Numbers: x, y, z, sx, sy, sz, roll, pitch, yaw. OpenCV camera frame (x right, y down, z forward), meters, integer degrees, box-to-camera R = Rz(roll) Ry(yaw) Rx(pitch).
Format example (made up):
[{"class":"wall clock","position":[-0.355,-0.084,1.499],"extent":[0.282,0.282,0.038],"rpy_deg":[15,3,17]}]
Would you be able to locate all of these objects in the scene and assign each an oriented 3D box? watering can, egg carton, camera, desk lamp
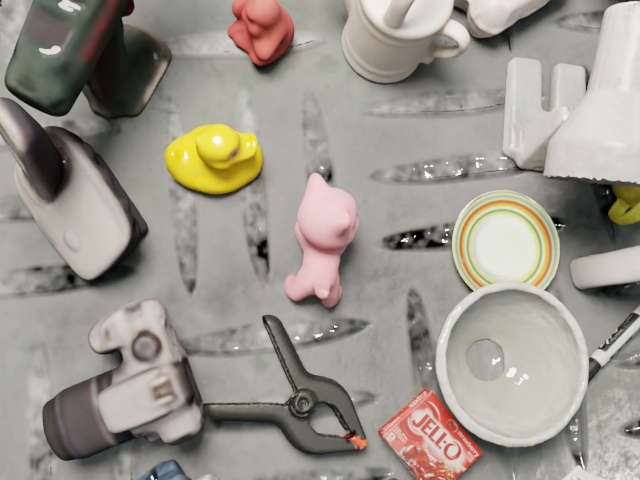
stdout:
[{"class":"watering can","position":[0.079,-0.251,0.596],"extent":[0.173,0.194,0.101],"rpy_deg":[10,80,-6]},{"class":"egg carton","position":[0.226,-0.316,0.690],"extent":[0.150,0.069,0.107],"rpy_deg":[-34,87,-11]},{"class":"camera","position":[-0.194,0.141,0.548],"extent":[0.137,0.100,0.143],"rpy_deg":[-22,85,-10]},{"class":"desk lamp","position":[0.277,-0.133,0.597],"extent":[0.118,0.213,0.203],"rpy_deg":[5,81,-7]}]

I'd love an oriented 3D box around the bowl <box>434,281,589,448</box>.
[{"class":"bowl","position":[0.194,0.130,0.617],"extent":[0.167,0.074,0.167],"rpy_deg":[1,81,-8]}]

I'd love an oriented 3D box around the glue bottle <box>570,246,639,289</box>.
[{"class":"glue bottle","position":[0.343,0.023,0.604],"extent":[0.078,0.173,0.037],"rpy_deg":[-12,83,-9]}]

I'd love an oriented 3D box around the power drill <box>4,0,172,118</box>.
[{"class":"power drill","position":[-0.201,-0.209,0.543],"extent":[0.075,0.208,0.230],"rpy_deg":[25,79,-3]}]

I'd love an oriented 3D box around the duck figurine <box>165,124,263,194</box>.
[{"class":"duck figurine","position":[-0.112,-0.093,0.601],"extent":[0.104,0.086,0.077],"rpy_deg":[-4,82,-8]}]

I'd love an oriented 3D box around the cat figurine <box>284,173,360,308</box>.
[{"class":"cat figurine","position":[0.005,0.002,0.587],"extent":[0.067,0.117,0.128],"rpy_deg":[7,81,-7]}]

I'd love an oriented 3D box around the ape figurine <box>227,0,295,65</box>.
[{"class":"ape figurine","position":[-0.064,-0.238,0.626],"extent":[0.076,0.092,0.078],"rpy_deg":[-3,82,-8]}]

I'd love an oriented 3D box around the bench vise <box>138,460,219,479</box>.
[{"class":"bench vise","position":[-0.188,0.260,0.470],"extent":[0.121,0.219,0.207],"rpy_deg":[42,79,0]}]

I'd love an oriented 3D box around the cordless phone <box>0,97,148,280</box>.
[{"class":"cordless phone","position":[-0.237,-0.044,0.526],"extent":[0.094,0.185,0.147],"rpy_deg":[-39,88,-11]}]
